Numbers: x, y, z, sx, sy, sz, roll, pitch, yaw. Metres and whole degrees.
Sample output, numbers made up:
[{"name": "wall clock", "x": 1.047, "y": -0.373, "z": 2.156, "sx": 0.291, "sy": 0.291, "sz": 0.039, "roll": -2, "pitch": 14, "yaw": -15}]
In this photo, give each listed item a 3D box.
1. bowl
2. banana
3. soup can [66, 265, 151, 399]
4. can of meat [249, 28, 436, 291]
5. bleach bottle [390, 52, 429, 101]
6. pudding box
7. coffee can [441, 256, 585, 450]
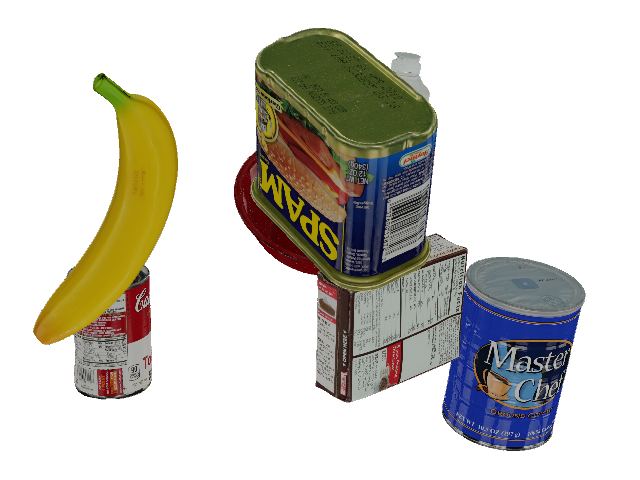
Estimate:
[{"name": "bowl", "x": 0.002, "y": -0.021, "z": 0.952, "sx": 0.162, "sy": 0.162, "sz": 0.055, "roll": 0, "pitch": -43, "yaw": -10}, {"name": "banana", "x": -0.133, "y": -0.015, "z": 0.688, "sx": 0.069, "sy": 0.198, "sz": 0.037, "roll": 8, "pitch": 27, "yaw": -22}, {"name": "soup can", "x": -0.177, "y": 0.075, "z": 0.903, "sx": 0.068, "sy": 0.102, "sz": 0.068, "roll": 1, "pitch": 19, "yaw": -1}, {"name": "can of meat", "x": 0.010, "y": -0.040, "z": 0.508, "sx": 0.057, "sy": 0.084, "sz": 0.102, "roll": -24, "pitch": 49, "yaw": -25}, {"name": "bleach bottle", "x": 0.079, "y": -0.075, "z": 1.155, "sx": 0.068, "sy": 0.251, "sz": 0.103, "roll": -4, "pitch": 23, "yaw": -30}, {"name": "pudding box", "x": 0.050, "y": 0.053, "z": 0.743, "sx": 0.113, "sy": 0.090, "sz": 0.039, "roll": -18, "pitch": 29, "yaw": -37}, {"name": "coffee can", "x": 0.169, "y": 0.099, "z": 0.946, "sx": 0.103, "sy": 0.140, "sz": 0.103, "roll": 6, "pitch": 24, "yaw": -3}]
